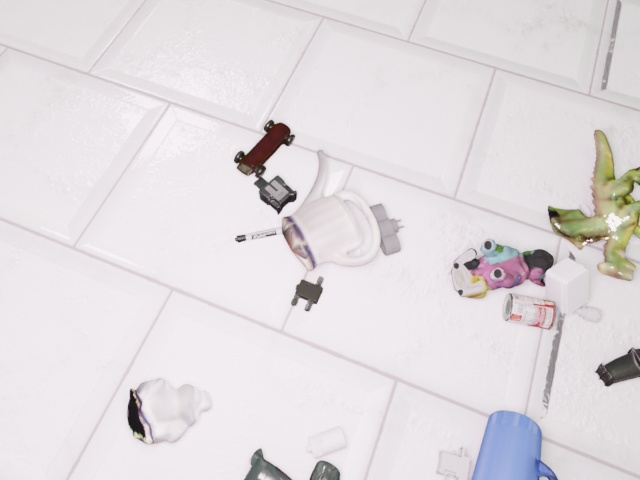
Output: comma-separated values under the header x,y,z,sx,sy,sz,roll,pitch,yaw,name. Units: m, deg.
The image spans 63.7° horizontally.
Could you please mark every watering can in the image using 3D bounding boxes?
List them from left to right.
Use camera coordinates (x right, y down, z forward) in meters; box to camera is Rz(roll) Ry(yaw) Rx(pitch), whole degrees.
x,y,z,sx,sy,sz,roll,pitch,yaw,name
0.004,-0.065,1.294,0.225,0.102,0.353,-25,62,-11,watering can

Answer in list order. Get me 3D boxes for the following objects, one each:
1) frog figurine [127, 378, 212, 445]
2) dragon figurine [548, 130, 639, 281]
x,y,z,sx,sy,sz,roll,pitch,yaw,name
-0.320,0.355,1.095,0.160,0.120,0.139,-9,49,-45,frog figurine
0.709,-0.085,1.322,0.243,0.120,0.418,-17,64,0,dragon figurine
